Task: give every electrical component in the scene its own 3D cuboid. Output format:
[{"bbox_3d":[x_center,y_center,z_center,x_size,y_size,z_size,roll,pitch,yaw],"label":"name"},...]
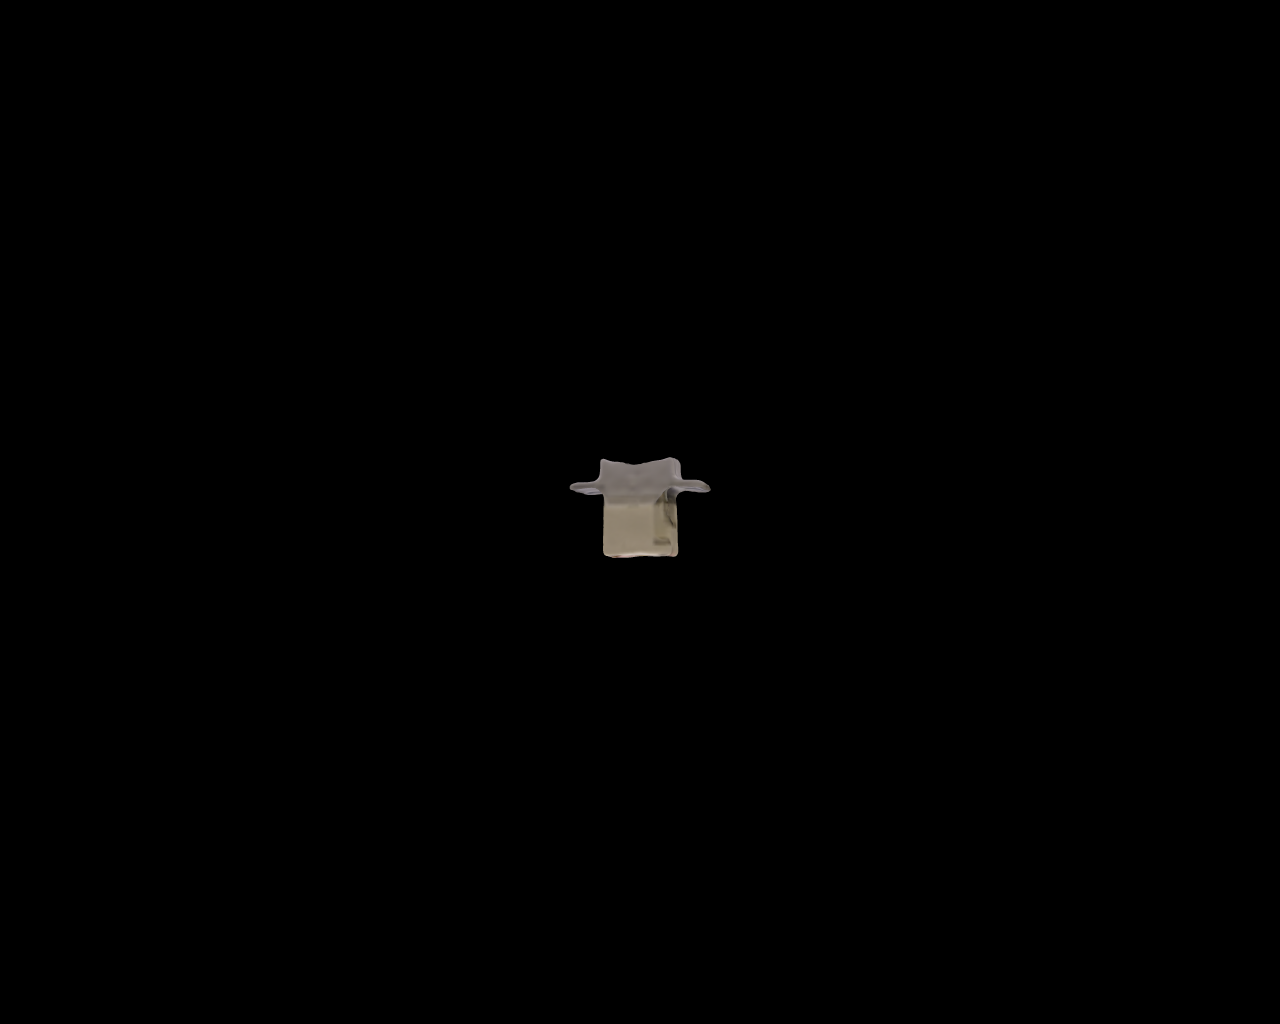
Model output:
[{"bbox_3d":[0.001,-0.003,0.650,0.081,0.063,0.042,-1,-4,11],"label":"electrical component"}]
